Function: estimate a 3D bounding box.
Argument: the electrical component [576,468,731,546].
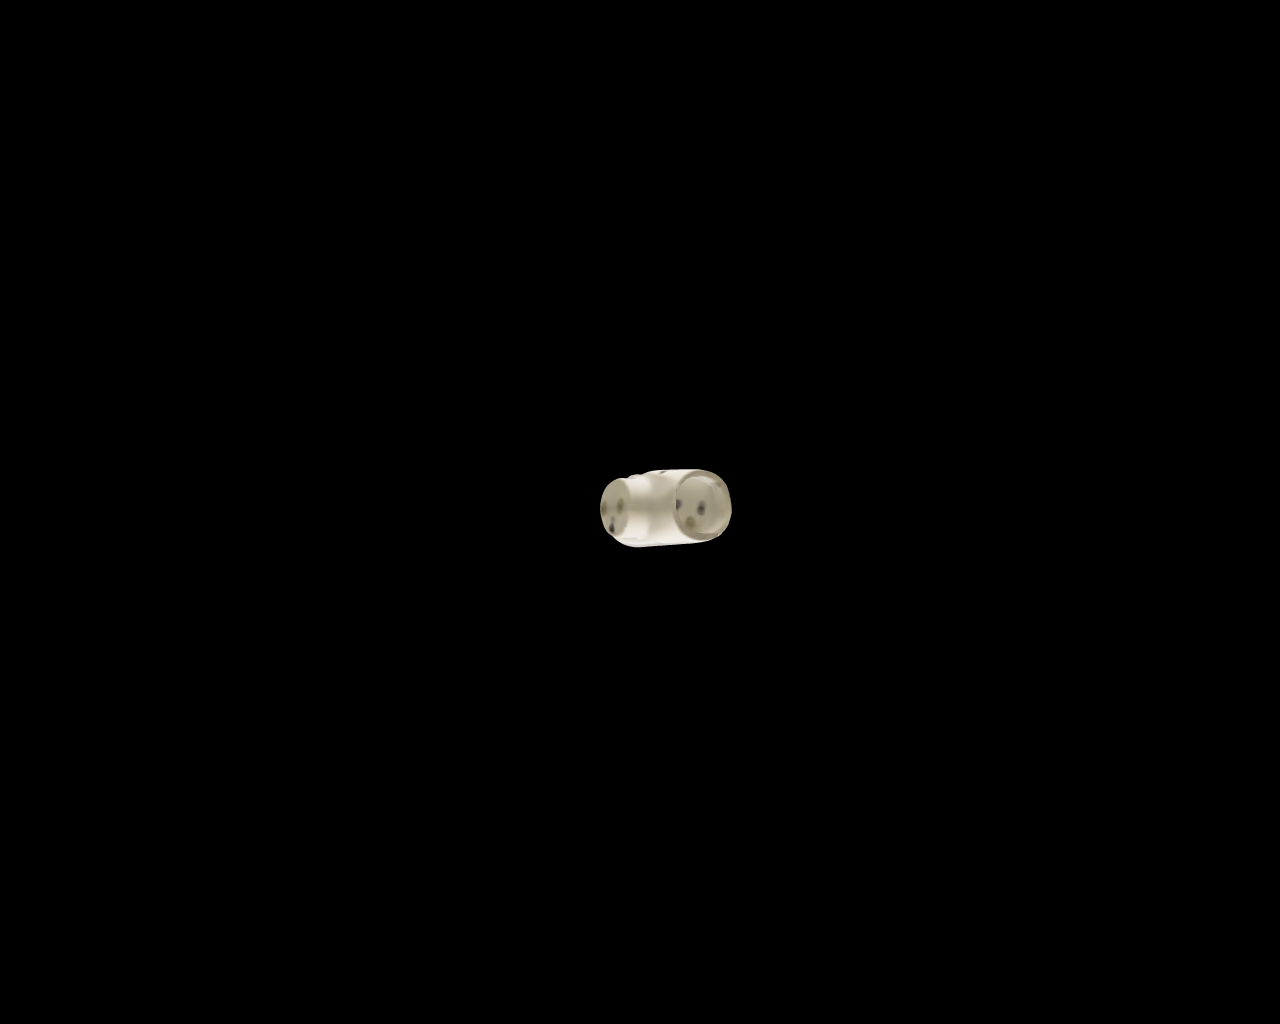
[{"bbox_3d":[0.001,-0.003,0.650,0.079,0.043,0.077,3,-5,-32],"label":"electrical component"}]
